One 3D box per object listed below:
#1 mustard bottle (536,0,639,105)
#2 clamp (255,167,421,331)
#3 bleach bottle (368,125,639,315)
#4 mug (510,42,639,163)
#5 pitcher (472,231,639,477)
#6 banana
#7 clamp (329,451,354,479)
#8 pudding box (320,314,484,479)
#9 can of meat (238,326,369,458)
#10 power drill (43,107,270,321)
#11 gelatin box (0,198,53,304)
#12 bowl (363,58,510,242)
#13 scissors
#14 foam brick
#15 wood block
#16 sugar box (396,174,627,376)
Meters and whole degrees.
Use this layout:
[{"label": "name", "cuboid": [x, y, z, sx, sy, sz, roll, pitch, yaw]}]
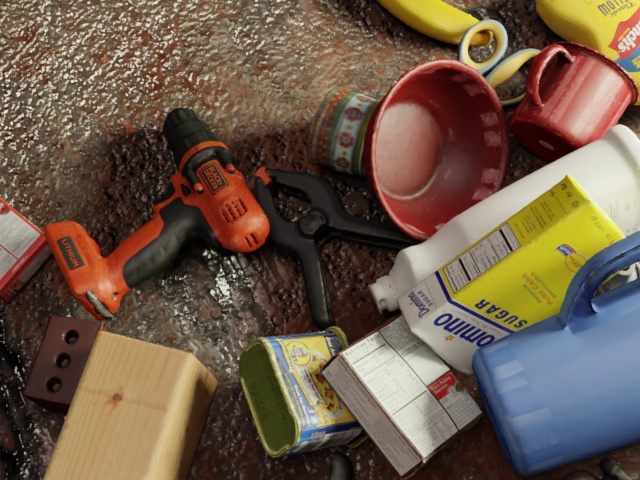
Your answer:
[{"label": "mustard bottle", "cuboid": [0.292, -0.182, 0.989, 0.096, 0.058, 0.192, -31, 67, -6]}, {"label": "clamp", "cuboid": [-0.006, 0.001, 0.970, 0.172, 0.039, 0.120, 35, 73, 27]}, {"label": "bleach bottle", "cuboid": [0.159, -0.004, 0.910, 0.251, 0.102, 0.068, -23, 50, -2]}, {"label": "mug", "cuboid": [0.218, -0.123, 0.948, 0.093, 0.117, 0.081, 25, 76, 44]}, {"label": "pitcher", "cuboid": [0.246, 0.087, 0.840, 0.243, 0.145, 0.149, -21, 68, 3]}, {"label": "banana", "cuboid": [0.089, -0.252, 1.062, 0.069, 0.037, 0.198, -33, 66, -5]}, {"label": "clamp", "cuboid": [-0.002, 0.284, 0.846, 0.164, 0.036, 0.210, -37, 67, 3]}, {"label": "pudding box", "cuboid": [0.068, 0.125, 0.872, 0.089, 0.039, 0.113, -26, 71, -42]}, {"label": "can of meat", "cuboid": [-0.012, 0.126, 0.885, 0.083, 0.058, 0.102, -2, 58, -39]}, {"label": "power drill", "cuboid": [-0.158, -0.026, 0.988, 0.187, 0.057, 0.184, -33, 52, -2]}, {"label": "gelatin box", "cuboid": [-0.308, 0.006, 1.021, 0.089, 0.030, 0.073, 36, 78, 21]}, {"label": "bowl", "cuboid": [0.093, -0.079, 0.949, 0.055, 0.162, 0.162, 10, 63, 54]}, {"label": "scissors", "cuboid": [0.121, -0.134, 1.007, 0.201, 0.016, 0.096, -31, 85, -4]}, {"label": "foam brick", "cuboid": [-0.220, 0.114, 0.948, 0.053, 0.051, 0.078, 10, 69, 13]}, {"label": "wood block", "cuboid": [-0.166, 0.193, 0.886, 0.091, 0.090, 0.206, 12, 70, 15]}, {"label": "sugar box", "cuboid": [0.160, 0.033, 0.867, 0.176, 0.093, 0.048, -40, 38, 14]}]
